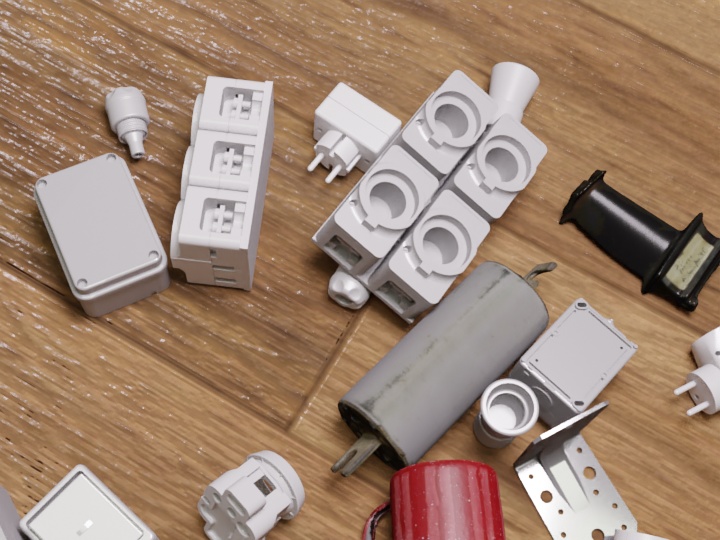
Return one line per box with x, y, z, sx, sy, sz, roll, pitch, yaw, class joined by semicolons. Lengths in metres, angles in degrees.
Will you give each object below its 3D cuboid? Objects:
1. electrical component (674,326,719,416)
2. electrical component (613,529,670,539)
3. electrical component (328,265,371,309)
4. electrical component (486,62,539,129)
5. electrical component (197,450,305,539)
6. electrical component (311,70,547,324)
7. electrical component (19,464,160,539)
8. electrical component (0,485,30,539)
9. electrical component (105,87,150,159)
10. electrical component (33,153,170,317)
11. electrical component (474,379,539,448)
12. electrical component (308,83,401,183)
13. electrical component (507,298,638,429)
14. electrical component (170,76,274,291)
0.291;0.091;0.866;0.079;0.043;0.077;-24;71;-12;electrical component
0.205;0.237;0.798;0.043;0.043;0.081;12;77;1;electrical component
0.000;0.000;0.889;0.035;0.035;0.061;26;66;7;electrical component
0.129;-0.145;0.955;0.044;0.044;0.065;19;72;4;electrical component
-0.079;0.170;0.795;0.058;0.078;0.057;46;51;13;electrical component
0.062;-0.064;0.880;0.105;0.060;0.186;40;63;-5;electrical component
-0.190;0.196;0.780;0.096;0.061;0.061;40;71;12;electrical component
-0.244;0.236;0.736;0.060;0.105;0.186;-28;72;-14;electrical component
-0.198;-0.125;0.927;0.035;0.035;0.061;-14;71;-10;electrical component
-0.209;-0.029;0.874;0.078;0.057;0.113;-23;71;-12;electrical component
0.110;0.114;0.832;0.044;0.065;0.044;2;67;-4;electrical component
-0.014;-0.107;0.925;0.066;0.047;0.076;35;70;10;electrical component
0.171;0.074;0.860;0.062;0.061;0.096;42;64;13;electrical component
-0.111;-0.071;0.880;0.062;0.089;0.150;7;67;-1;electrical component
